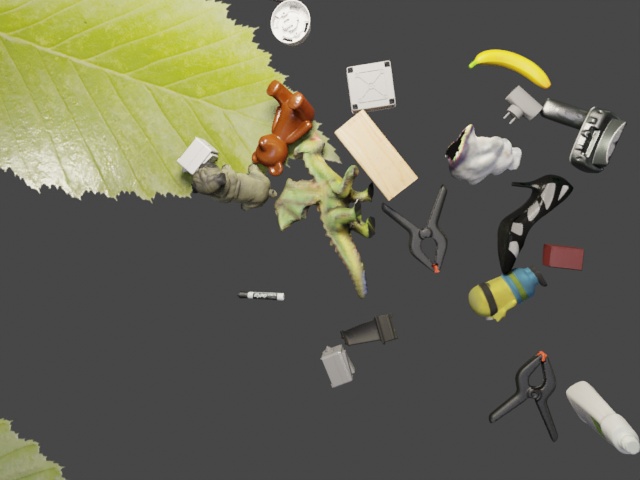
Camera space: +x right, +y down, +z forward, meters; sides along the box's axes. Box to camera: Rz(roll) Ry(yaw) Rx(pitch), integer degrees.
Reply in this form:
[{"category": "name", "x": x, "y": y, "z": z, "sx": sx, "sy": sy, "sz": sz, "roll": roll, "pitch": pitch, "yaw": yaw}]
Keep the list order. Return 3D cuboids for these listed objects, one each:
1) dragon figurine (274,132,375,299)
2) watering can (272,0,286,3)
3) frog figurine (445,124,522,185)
[{"category": "dragon figurine", "x": 0.004, "y": -0.064, "z": 1.275, "sx": 0.242, "sy": 0.122, "sz": 0.410, "roll": 1, "pitch": 91, "yaw": 23}, {"category": "watering can", "x": -0.152, "y": -0.711, "z": 1.245, "sx": 0.348, "sy": 0.104, "sz": 0.223, "roll": 21, "pitch": 95, "yaw": 4}, {"category": "frog figurine", "x": 0.388, "y": -0.184, "z": 1.208, "sx": 0.159, "sy": 0.125, "sz": 0.134, "roll": 23, "pitch": 129, "yaw": -4}]
